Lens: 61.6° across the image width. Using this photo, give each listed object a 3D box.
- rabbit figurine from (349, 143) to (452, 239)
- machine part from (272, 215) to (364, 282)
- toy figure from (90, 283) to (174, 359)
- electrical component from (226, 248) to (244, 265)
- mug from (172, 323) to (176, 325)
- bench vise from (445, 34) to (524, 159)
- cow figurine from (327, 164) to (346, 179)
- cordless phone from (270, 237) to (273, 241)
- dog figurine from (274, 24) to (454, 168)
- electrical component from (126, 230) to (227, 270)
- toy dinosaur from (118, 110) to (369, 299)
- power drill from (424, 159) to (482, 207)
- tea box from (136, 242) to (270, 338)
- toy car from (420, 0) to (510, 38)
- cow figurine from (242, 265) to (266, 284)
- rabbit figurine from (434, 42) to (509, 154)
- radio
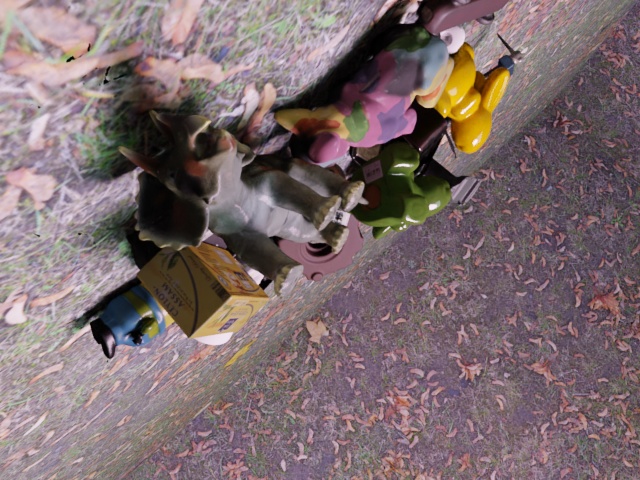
[{"bbox_3d":[0.130,-0.058,0.840,0.170,0.121,0.159,0,156,-41],"label":"rabbit figurine"},{"bbox_3d":[-0.002,-0.003,1.021,0.179,0.056,0.179,-9,128,-12],"label":"machine part"},{"bbox_3d":[-0.232,0.090,0.761,0.180,0.082,0.089,-32,167,-35],"label":"toy figure"},{"bbox_3d":[-0.123,-0.002,0.807,0.048,0.075,0.119,-43,165,1],"label":"electrical component"},{"bbox_3d":[-0.202,0.109,0.898,0.107,0.109,0.081,-20,164,-28],"label":"mug"},{"bbox_3d":[0.281,-0.279,1.046,0.241,0.129,0.223,-33,163,13],"label":"bench vise"},{"bbox_3d":[-0.039,-0.069,0.790,0.195,0.085,0.127,-22,-175,-36],"label":"cow figurine"},{"bbox_3d":[-0.016,-0.043,1.063,0.184,0.089,0.146,-13,154,-33],"label":"cordless phone"},{"bbox_3d":[0.050,-0.175,0.689,0.219,0.108,0.191,-31,165,-38],"label":"dog figurine"},{"bbox_3d":[-0.180,0.008,0.692,0.115,0.058,0.134,-36,167,-23],"label":"electrical component"},{"bbox_3d":[-0.063,-0.050,0.601,0.131,0.192,0.405,-61,171,11],"label":"toy dinosaur"},{"bbox_3d":[0.246,-0.164,1.166,0.232,0.207,0.086,-6,139,-53],"label":"power drill"},{"bbox_3d":[-0.132,0.058,0.648,0.068,0.098,0.169,-44,167,2],"label":"tea box"},{"bbox_3d":[0.216,-0.342,0.771,0.202,0.053,0.089,-31,168,-31],"label":"toy car"},{"bbox_3d":[-0.128,0.046,1.014,0.098,0.068,0.167,-48,171,-11],"label":"cow figurine"},{"bbox_3d":[0.236,-0.232,0.910,0.162,0.173,0.122,-44,-153,-13],"label":"rabbit figurine"},{"bbox_3d":[0.127,-0.167,0.914,0.073,0.131,0.229,-44,170,-10],"label":"radio"}]
